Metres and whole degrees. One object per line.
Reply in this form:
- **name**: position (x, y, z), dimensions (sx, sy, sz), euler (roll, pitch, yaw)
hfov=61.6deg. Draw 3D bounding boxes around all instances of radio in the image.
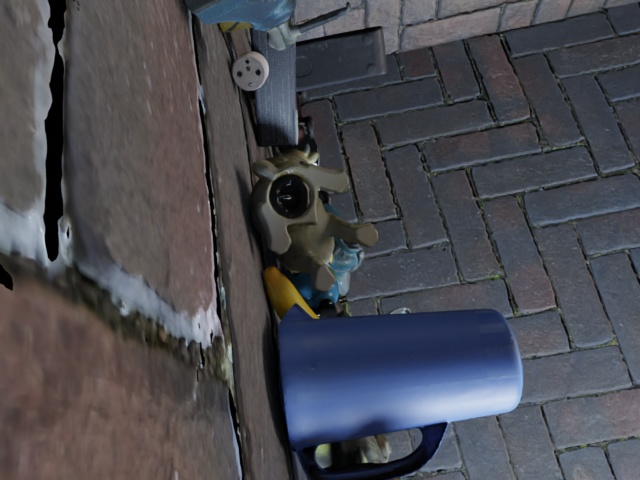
- **radio**: position (-0.007, -0.288, 0.869), dimensions (0.131, 0.230, 0.073), euler (-84, 162, -68)

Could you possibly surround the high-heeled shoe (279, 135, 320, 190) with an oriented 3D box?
- **high-heeled shoe**: position (-0.049, -0.136, 1.099), dimensions (0.145, 0.086, 0.248), euler (130, -53, -77)

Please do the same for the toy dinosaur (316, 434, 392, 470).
- **toy dinosaur**: position (0.042, 0.306, 0.711), dimensions (0.198, 0.105, 0.471), euler (53, 14, -75)

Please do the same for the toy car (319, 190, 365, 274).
- **toy car**: position (-0.002, -0.003, 0.939), dimensions (0.161, 0.103, 0.109), euler (55, -26, 9)

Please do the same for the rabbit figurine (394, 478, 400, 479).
- **rabbit figurine**: position (0.069, 0.295, 0.512), dimensions (0.162, 0.173, 0.122), euler (42, 33, -79)

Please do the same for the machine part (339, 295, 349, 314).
- **machine part**: position (0.026, 0.184, 1.094), dimensions (0.084, 0.039, 0.138), euler (-11, 113, -62)

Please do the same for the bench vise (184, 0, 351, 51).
- **bench vise**: position (-0.050, -0.308, 0.511), dimensions (0.223, 0.129, 0.240), euler (52, 46, -19)

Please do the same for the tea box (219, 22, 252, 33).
- **tea box**: position (-0.105, -0.348, 0.670), dimensions (0.098, 0.068, 0.170), euler (80, 0, -50)

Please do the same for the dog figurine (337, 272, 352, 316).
- **dog figurine**: position (0.023, 0.118, 1.230), dimensions (0.191, 0.109, 0.219), euler (82, 1, -78)

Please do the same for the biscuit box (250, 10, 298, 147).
- **biscuit box**: position (-0.065, -0.236, 0.771), dimensions (0.059, 0.063, 0.202), euler (-100, -171, -51)

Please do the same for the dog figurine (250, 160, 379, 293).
- **dog figurine**: position (-0.041, -0.025, 0.668), dimensions (0.172, 0.121, 0.191), euler (61, -19, -14)

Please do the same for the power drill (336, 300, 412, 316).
- **power drill**: position (0.061, 0.150, 0.876), dimensions (0.207, 0.086, 0.232), euler (-13, -80, 50)

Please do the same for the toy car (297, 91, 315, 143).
- **toy car**: position (-0.061, -0.237, 0.969), dimensions (0.202, 0.089, 0.053), euler (-97, 179, -47)

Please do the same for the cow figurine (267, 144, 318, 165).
- **cow figurine**: position (-0.044, -0.094, 0.846), dimensions (0.195, 0.086, 0.127), euler (-38, 123, -87)

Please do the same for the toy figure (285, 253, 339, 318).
- **toy figure**: position (-0.017, 0.048, 0.814), dimensions (0.089, 0.082, 0.180), euler (93, -14, -49)
